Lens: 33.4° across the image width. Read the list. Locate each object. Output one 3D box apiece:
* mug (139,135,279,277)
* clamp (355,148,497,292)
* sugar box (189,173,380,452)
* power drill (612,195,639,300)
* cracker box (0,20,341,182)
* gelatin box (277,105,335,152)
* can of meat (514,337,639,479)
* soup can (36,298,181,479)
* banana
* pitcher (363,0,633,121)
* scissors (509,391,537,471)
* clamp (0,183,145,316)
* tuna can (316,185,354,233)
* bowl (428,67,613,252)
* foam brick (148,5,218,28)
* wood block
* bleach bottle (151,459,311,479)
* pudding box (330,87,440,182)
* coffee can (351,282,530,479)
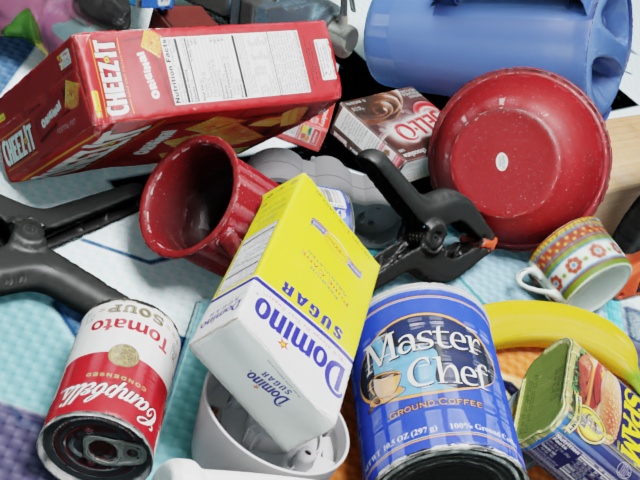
[{"bbox_3d":[-0.064,-0.011,0.770,0.081,0.093,0.117,30,13,-49],"label":"mug"},{"bbox_3d":[0.075,0.004,0.855,0.171,0.120,0.039,17,7,-40],"label":"clamp"},{"bbox_3d":[-0.015,0.039,0.674,0.093,0.048,0.176,50,26,-18],"label":"sugar box"},{"bbox_3d":[0.323,-0.038,0.941,0.184,0.188,0.057,-9,47,-33],"label":"power drill"},{"bbox_3d":[-0.115,-0.103,0.809,0.213,0.164,0.072,-12,86,-37],"label":"cracker box"},{"bbox_3d":[-0.024,-0.128,0.995,0.073,0.030,0.089,21,38,-4],"label":"gelatin box"},{"bbox_3d":[0.186,0.130,0.756,0.084,0.058,0.102,40,37,-10],"label":"can of meat"},{"bbox_3d":[-0.125,0.093,0.650,0.068,0.069,0.102,17,37,-8],"label":"soup can"},{"bbox_3d":[0.177,0.078,0.850,0.197,0.037,0.069,11,39,-15],"label":"banana"},{"bbox_3d":[0.165,-0.198,1.022,0.243,0.149,0.144,11,21,30],"label":"pitcher"},{"bbox_3d":[0.113,0.160,0.735,0.096,0.016,0.201,31,37,7],"label":"scissors"},{"bbox_3d":[-0.201,-0.001,0.746,0.209,0.036,0.164,13,37,-19],"label":"clamp"},{"bbox_3d":[-0.005,0.001,0.807,0.033,0.086,0.086,9,40,-20],"label":"tuna can"},{"bbox_3d":[0.162,-0.067,0.906,0.162,0.162,0.055,35,18,15],"label":"bowl"},{"bbox_3d":[-0.119,-0.173,0.981,0.051,0.053,0.078,-13,52,-38],"label":"foam brick"},{"bbox_3d":[0.280,-0.056,1.018,0.205,0.091,0.090,-12,50,-37],"label":"wood block"},{"bbox_3d":[0.029,0.183,0.611,0.250,0.068,0.102,7,67,-21],"label":"bleach bottle"},{"bbox_3d":[0.078,-0.099,1.006,0.113,0.039,0.090,-21,56,-43],"label":"pudding box"},{"bbox_3d":[0.073,0.112,0.701,0.102,0.103,0.140,12,39,-15],"label":"coffee can"}]
